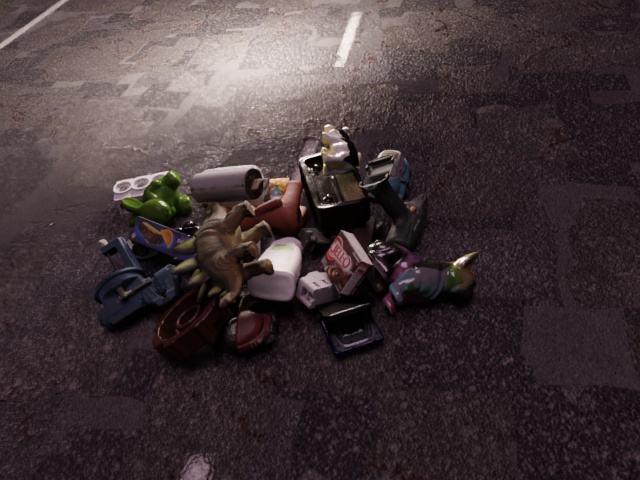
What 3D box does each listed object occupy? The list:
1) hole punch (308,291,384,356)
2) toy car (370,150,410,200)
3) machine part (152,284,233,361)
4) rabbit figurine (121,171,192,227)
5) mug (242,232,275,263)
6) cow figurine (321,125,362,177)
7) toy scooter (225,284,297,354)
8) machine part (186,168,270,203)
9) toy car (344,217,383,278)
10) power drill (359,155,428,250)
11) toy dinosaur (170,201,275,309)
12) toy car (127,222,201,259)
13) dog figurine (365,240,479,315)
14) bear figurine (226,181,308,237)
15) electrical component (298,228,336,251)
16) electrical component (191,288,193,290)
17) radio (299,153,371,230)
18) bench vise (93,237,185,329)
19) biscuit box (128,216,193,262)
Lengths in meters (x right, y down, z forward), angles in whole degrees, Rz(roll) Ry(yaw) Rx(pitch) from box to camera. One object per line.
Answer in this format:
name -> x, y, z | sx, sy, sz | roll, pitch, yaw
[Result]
hole punch -> 0.059, 0.164, 1.076 | 0.142, 0.092, 0.116 | -19, 11, -7
toy car -> 0.184, -0.179, 1.398 | 0.109, 0.102, 0.162 | 8, 47, 17
machine part -> -0.259, 0.165, 1.091 | 0.179, 0.056, 0.179 | -29, 27, 16
rabbit figurine -> -0.422, -0.093, 1.371 | 0.159, 0.121, 0.170 | -12, 24, -1
mug -> -0.171, 0.027, 1.262 | 0.107, 0.080, 0.109 | -1, 48, 25
cow figurine -> 0.051, -0.224, 1.303 | 0.098, 0.068, 0.167 | -1, 46, 1
toy scooter -> -0.118, 0.157, 1.113 | 0.135, 0.075, 0.184 | -2, 38, 6
machine part -> -0.223, -0.129, 1.284 | 0.243, 0.079, 0.079 | -2, 41, 31
toy car -> 0.090, 0.016, 1.241 | 0.089, 0.053, 0.202 | 16, 46, 0
power drill -> 0.177, -0.092, 1.238 | 0.086, 0.207, 0.232 | -8, 39, 32
toy dinosaur -> -0.204, 0.007, 1.103 | 0.199, 0.105, 0.472 | -28, 29, 7
toy car -> -0.381, 0.003, 1.336 | 0.202, 0.056, 0.074 | -8, 36, 0
dog figurine -> 0.219, 0.062, 1.124 | 0.219, 0.108, 0.192 | -19, 62, -16
bear figurine -> -0.139, -0.063, 1.323 | 0.196, 0.120, 0.132 | -2, 40, 15
electrical component -> -0.004, -0.004, 1.259 | 0.102, 0.045, 0.078 | 5, 35, -41
electrical component -> -0.236, 0.100, 1.211 | 0.119, 0.047, 0.075 | 4, 44, 11
radio -> 0.031, -0.127, 1.303 | 0.131, 0.073, 0.230 | -13, 41, -5
bench vise -> -0.417, 0.076, 1.201 | 0.223, 0.128, 0.241 | -38, 66, -3
biscuit box -> -0.339, 0.012, 1.258 | 0.203, 0.059, 0.063 | 21, 80, 5
